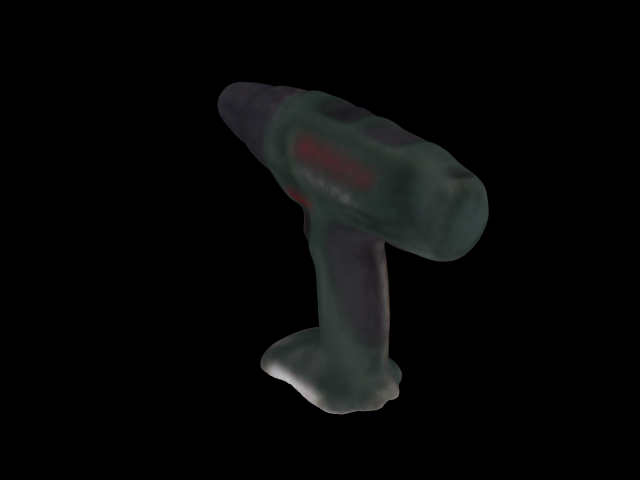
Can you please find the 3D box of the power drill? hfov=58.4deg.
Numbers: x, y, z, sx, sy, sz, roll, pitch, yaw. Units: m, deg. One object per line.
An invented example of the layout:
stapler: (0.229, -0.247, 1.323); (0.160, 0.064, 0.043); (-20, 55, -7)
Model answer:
power drill: (0.004, 0.001, 0.400); (0.076, 0.208, 0.228); (-18, 26, -41)
